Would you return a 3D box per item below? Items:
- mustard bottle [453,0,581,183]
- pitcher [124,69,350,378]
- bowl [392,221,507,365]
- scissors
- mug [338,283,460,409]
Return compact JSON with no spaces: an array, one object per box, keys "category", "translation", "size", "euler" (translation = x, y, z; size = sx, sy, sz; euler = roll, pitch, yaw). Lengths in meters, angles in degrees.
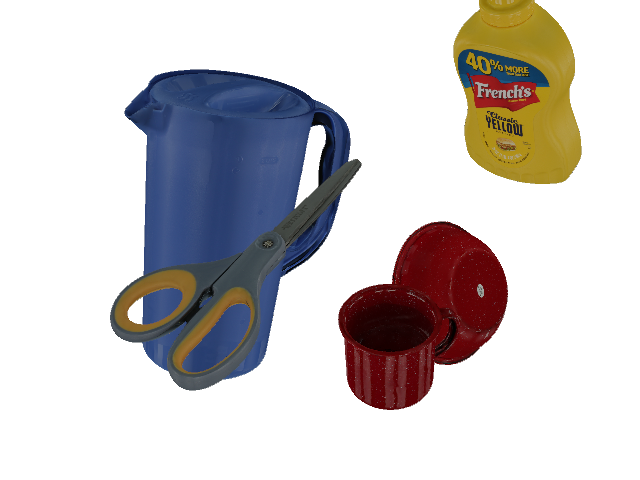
[{"category":"mustard bottle","translation":[0.154,-0.132,0.847],"size":[0.096,0.058,0.191],"euler":[21,-33,31]},{"category":"pitcher","translation":[-0.075,-0.012,0.885],"size":[0.149,0.243,0.144],"euler":[16,24,17]},{"category":"bowl","translation":[0.156,0.057,1.177],"size":[0.161,0.162,0.055],"euler":[0,-5,-39]},{"category":"scissors","translation":[-0.052,0.007,0.639],"size":[0.096,0.016,0.201],"euler":[12,46,17]},{"category":"mug","translation":[0.075,0.096,0.981],"size":[0.117,0.081,0.093],"euler":[-19,42,-18]}]
